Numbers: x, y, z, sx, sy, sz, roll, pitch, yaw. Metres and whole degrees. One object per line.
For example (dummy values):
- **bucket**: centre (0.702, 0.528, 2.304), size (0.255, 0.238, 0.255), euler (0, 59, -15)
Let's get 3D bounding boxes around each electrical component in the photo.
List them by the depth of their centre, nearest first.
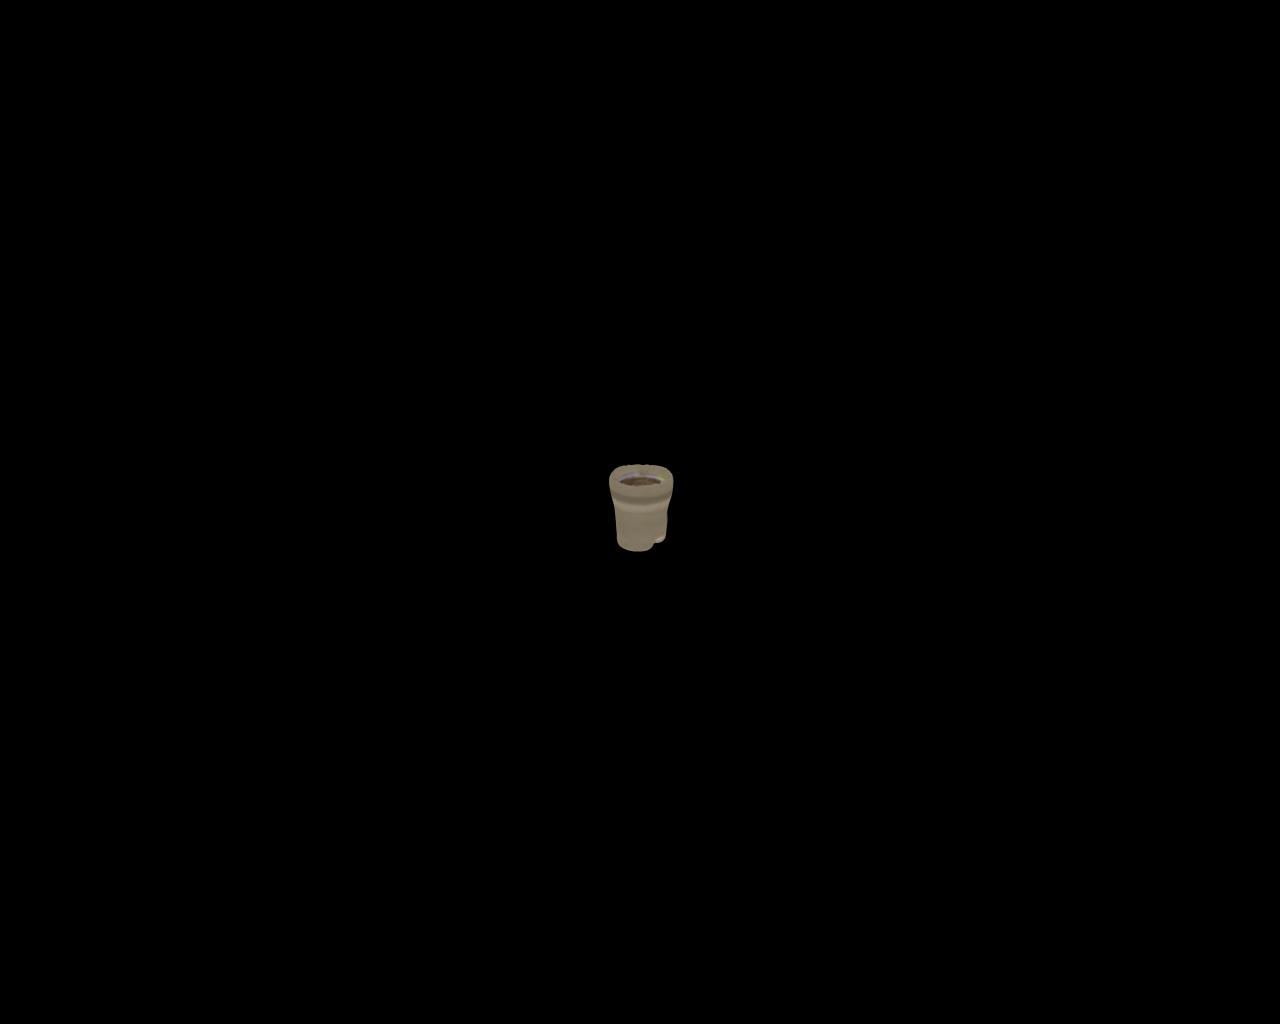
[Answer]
- **electrical component**: centre (0.001, -0.003, 0.650), size (0.040, 0.046, 0.040), euler (0, 24, 0)
